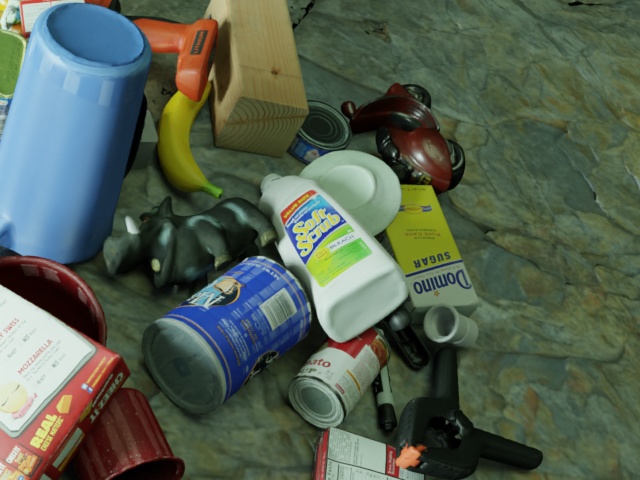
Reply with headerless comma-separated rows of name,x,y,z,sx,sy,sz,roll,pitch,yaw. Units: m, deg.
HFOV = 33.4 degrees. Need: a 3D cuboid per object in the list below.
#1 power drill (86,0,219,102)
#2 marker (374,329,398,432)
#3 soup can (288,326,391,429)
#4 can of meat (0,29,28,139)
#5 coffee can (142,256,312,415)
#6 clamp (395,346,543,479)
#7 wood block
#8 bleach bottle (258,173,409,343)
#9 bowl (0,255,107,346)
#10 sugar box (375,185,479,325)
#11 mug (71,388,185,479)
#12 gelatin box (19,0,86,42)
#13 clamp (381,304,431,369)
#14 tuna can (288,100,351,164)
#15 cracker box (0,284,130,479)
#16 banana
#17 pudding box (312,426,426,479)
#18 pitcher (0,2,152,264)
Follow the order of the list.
power drill,-0.221,-0.218,1.239,0.187,0.057,0.184,13,54,-1
marker,0.067,0.150,1.145,0.020,0.020,0.121,11,49,-21
soup can,0.020,0.137,1.097,0.068,0.069,0.102,39,46,5
can of meat,-0.345,-0.161,1.130,0.057,0.084,0.102,12,49,-20
coffee can,-0.090,0.091,1.049,0.103,0.103,0.140,44,46,10
clamp,0.135,0.188,1.112,0.209,0.036,0.165,-4,51,-52
wood block,-0.084,-0.214,1.314,0.090,0.090,0.206,8,50,-24
bleach bottle,-0.008,0.001,1.157,0.102,0.068,0.251,-33,41,-9
bowl,-0.267,0.098,0.954,0.162,0.055,0.162,1,70,-2
sugar box,0.116,0.015,1.266,0.093,0.048,0.176,-1,53,-28
mug,-0.187,0.190,0.934,0.117,0.093,0.081,-30,60,-3
gelatin box,-0.292,-0.230,1.187,0.073,0.030,0.089,-9,57,-11
clamp,0.063,0.057,1.168,0.039,0.120,0.171,-32,66,-8
tuna can,-0.005,-0.134,1.331,0.086,0.034,0.086,15,48,-18
cracker box,-0.291,0.118,0.879,0.214,0.072,0.164,29,71,10
banana,-0.155,-0.119,1.233,0.069,0.037,0.198,9,47,-22
pudding box,0.048,0.242,1.046,0.113,0.039,0.090,19,46,-12
pitcher,-0.235,-0.106,1.034,0.144,0.243,0.149,11,43,-18
